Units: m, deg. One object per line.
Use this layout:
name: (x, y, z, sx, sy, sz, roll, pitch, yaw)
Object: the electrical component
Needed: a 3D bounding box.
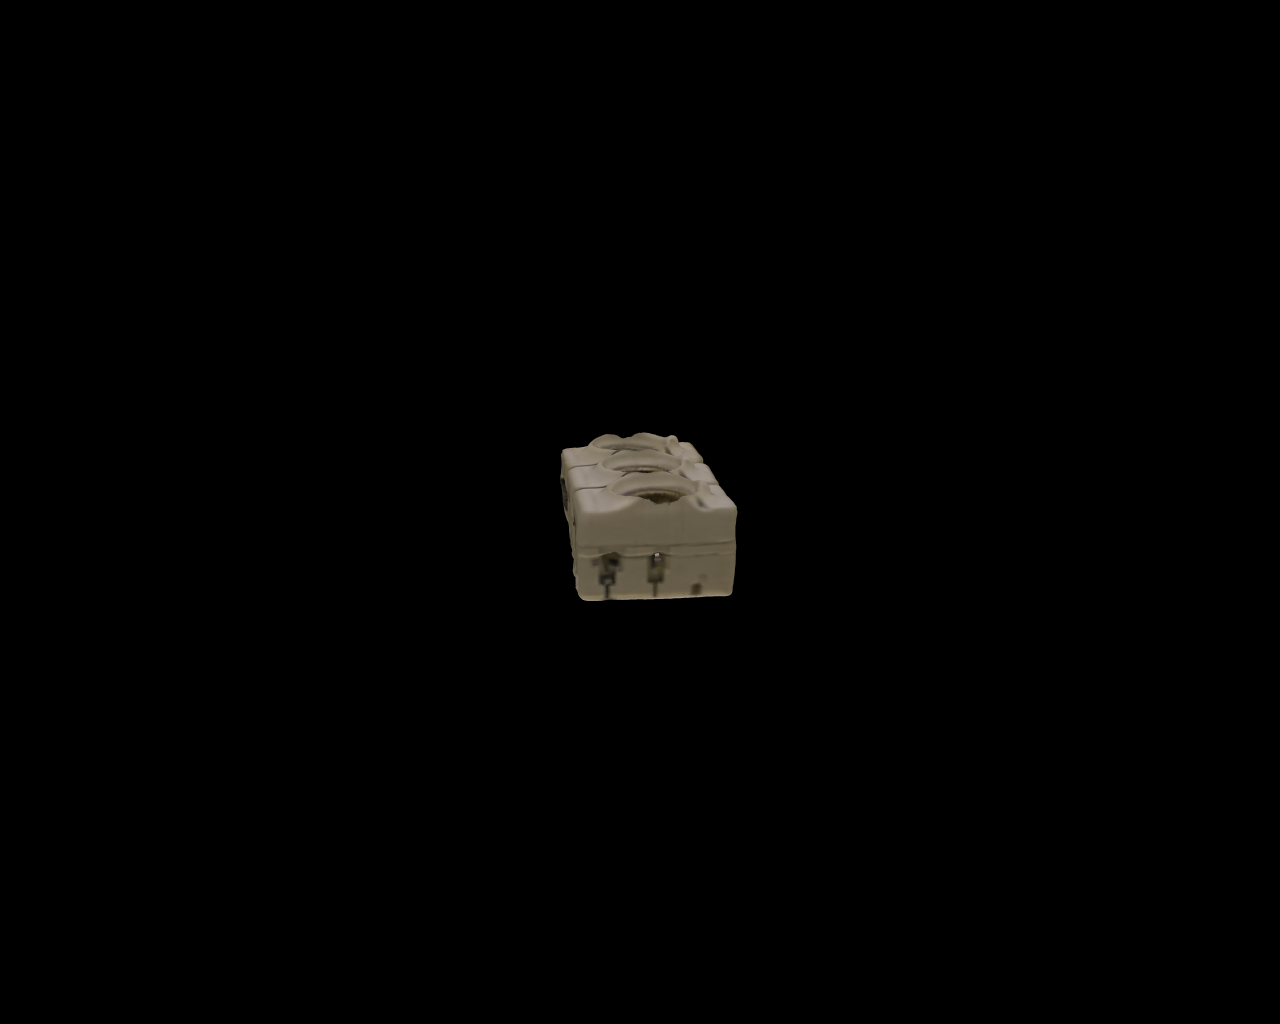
electrical component: (0.001, -0.003, 0.650, 0.089, 0.061, 0.150, -2, 18, -7)
